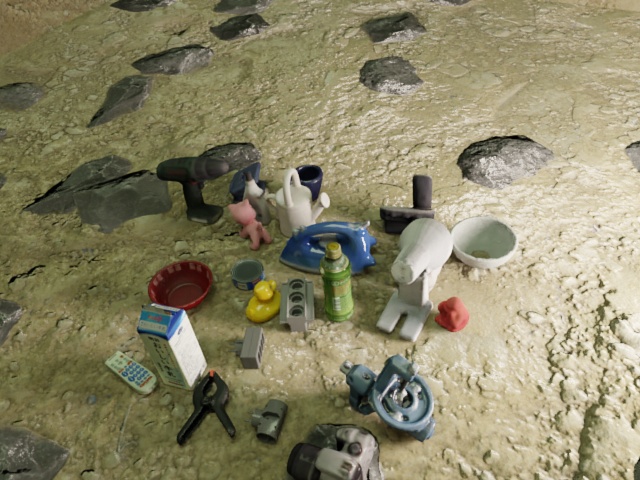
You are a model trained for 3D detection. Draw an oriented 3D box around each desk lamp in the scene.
[{"bbox_3d":[0.213,0.083,1.294,0.117,0.214,0.203,17,48,23],"label":"desk lamp"}]

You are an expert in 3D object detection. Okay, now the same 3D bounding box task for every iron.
[{"bbox_3d":[0.013,0.005,1.454,0.258,0.142,0.118,-1,44,7],"label":"iron"}]

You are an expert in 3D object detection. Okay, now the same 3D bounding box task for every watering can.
[{"bbox_3d":[-0.062,-0.107,1.542,0.173,0.194,0.101,-8,43,-1],"label":"watering can"}]

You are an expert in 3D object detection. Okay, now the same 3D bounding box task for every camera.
[{"bbox_3d":[0.017,0.408,1.058,0.136,0.101,0.143,14,47,21],"label":"camera"}]

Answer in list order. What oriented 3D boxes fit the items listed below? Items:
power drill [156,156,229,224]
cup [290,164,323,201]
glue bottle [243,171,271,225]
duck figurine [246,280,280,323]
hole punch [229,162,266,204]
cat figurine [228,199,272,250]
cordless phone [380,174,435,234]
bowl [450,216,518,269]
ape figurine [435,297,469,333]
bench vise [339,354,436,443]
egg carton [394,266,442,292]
[{"bbox_3d":[-0.341,-0.148,1.610,0.229,0.209,0.076,10,46,17],"label":"power drill"},{"bbox_3d":[-0.044,-0.153,1.662,0.118,0.095,0.091,-25,46,-19],"label":"cup"},{"bbox_3d":[-0.184,-0.119,1.586,0.078,0.173,0.037,14,47,21],"label":"glue bottle"},{"bbox_3d":[-0.138,0.139,1.371,0.077,0.086,0.105,26,52,30],"label":"duck figurine"},{"bbox_3d":[-0.219,-0.171,1.705,0.101,0.091,0.108,-3,43,4],"label":"hole punch"},{"bbox_3d":[-0.193,-0.054,1.558,0.067,0.118,0.127,-32,49,-24],"label":"cat figurine"},{"bbox_3d":[0.231,-0.106,1.512,0.147,0.185,0.094,2,44,10],"label":"cordless phone"},{"bbox_3d":[0.407,0.019,1.440,0.167,0.075,0.167,-3,43,4],"label":"bowl"},{"bbox_3d":[0.300,0.161,1.290,0.076,0.092,0.078,-2,43,5],"label":"ape figurine"},{"bbox_3d":[0.122,0.283,1.089,0.207,0.220,0.121,10,46,17],"label":"bench vise"},{"bbox_3d":[0.247,0.062,1.417,0.107,0.069,0.150,13,47,20],"label":"egg carton"}]
